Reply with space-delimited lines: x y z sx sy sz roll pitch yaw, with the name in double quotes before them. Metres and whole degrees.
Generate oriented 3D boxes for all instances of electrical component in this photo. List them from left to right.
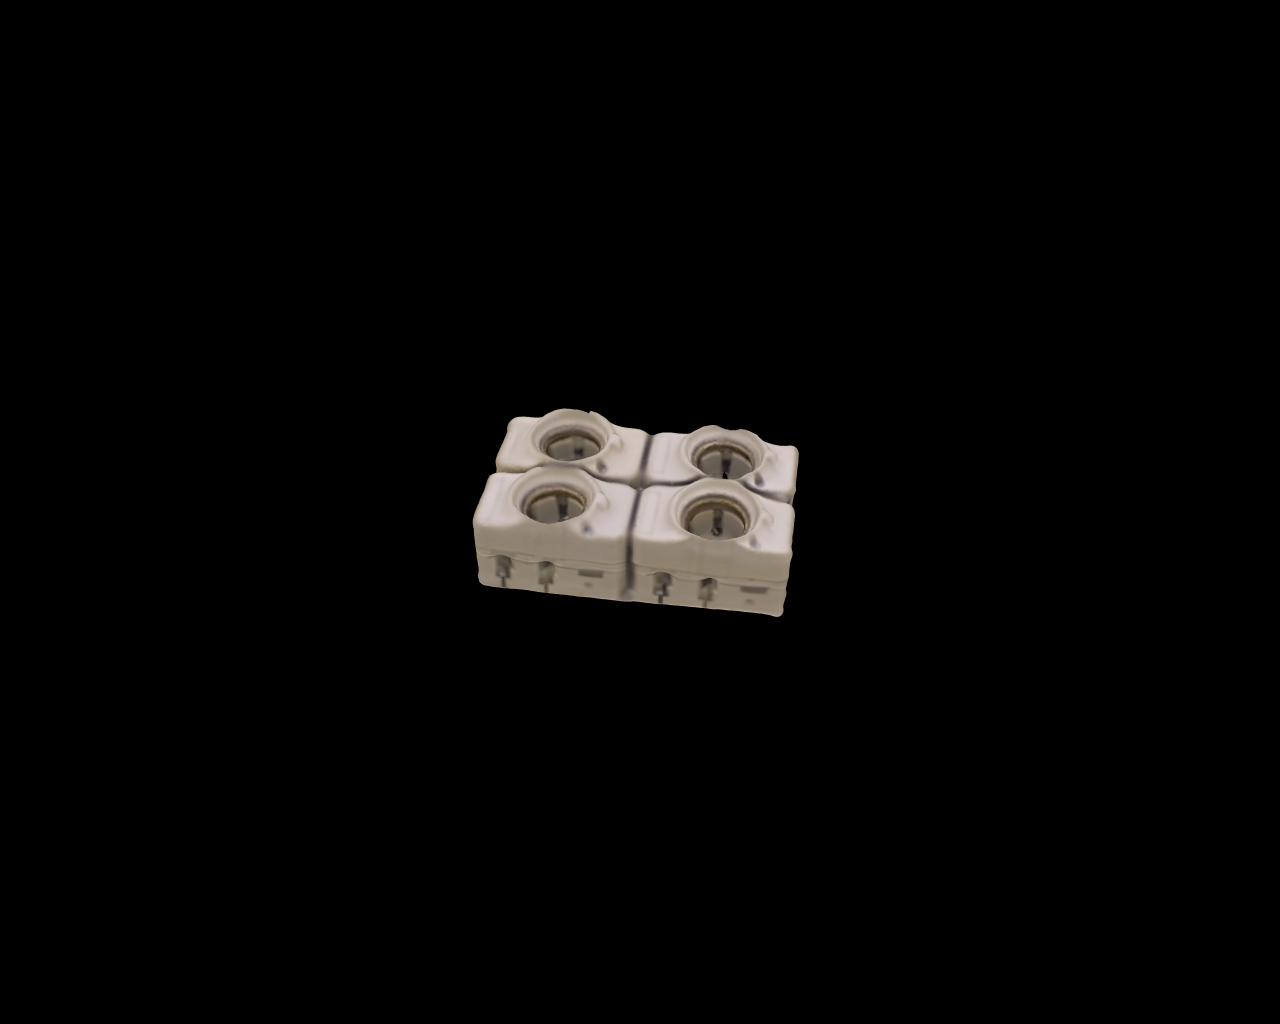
"electrical component" 0.001 -0.003 0.650 0.186 0.060 0.106 6 43 7
